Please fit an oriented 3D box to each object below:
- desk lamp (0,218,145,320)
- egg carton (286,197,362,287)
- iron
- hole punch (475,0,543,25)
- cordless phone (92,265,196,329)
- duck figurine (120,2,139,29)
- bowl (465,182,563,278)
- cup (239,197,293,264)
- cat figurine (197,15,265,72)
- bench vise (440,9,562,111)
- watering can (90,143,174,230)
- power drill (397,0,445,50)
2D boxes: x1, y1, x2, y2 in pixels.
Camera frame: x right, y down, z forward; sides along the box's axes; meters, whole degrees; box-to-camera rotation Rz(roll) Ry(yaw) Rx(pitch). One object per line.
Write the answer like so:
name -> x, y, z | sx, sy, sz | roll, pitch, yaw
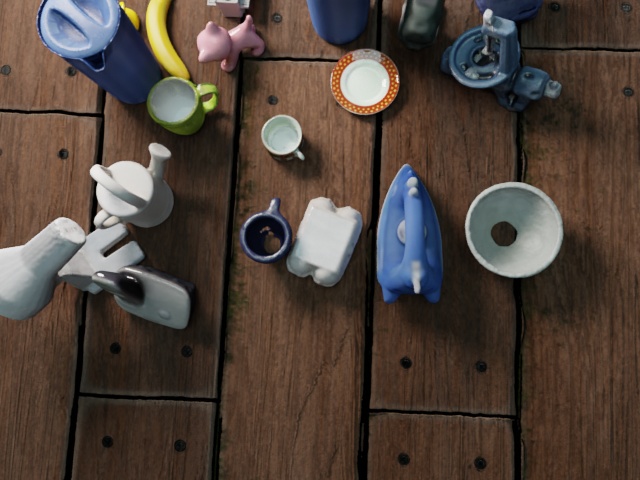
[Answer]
desk lamp -> -0.439, 0.036, 0.970 | 0.203, 0.213, 0.118 | -37, 83, -2
egg carton -> 0.009, 0.004, 1.026 | 0.107, 0.069, 0.150 | 20, 84, 5
iron -> 0.157, -0.020, 0.986 | 0.118, 0.141, 0.258 | -2, 83, 3
hole punch -> 0.352, -0.452, 1.055 | 0.108, 0.091, 0.101 | -22, 82, 0
cordless phone -> -0.297, 0.094, 0.971 | 0.147, 0.185, 0.094 | 16, 84, 5
duck figurine -> -0.407, -0.424, 1.088 | 0.104, 0.086, 0.077 | -12, 83, 1
bowl -> 0.334, -0.014, 1.011 | 0.167, 0.075, 0.167 | 0, 83, 3
cup -> -0.087, -0.013, 1.020 | 0.091, 0.095, 0.118 | 13, 84, 4
cat figurine -> -0.172, -0.369, 1.055 | 0.128, 0.118, 0.067 | -33, 82, -1
bench vise -> 0.320, -0.316, 0.975 | 0.207, 0.220, 0.121 | 9, 83, 4
watering can -> -0.327, -0.092, 0.990 | 0.101, 0.194, 0.173 | 19, 84, 5
power drill -> 0.187, -0.438, 1.002 | 0.075, 0.208, 0.230 | 11, 84, 4
